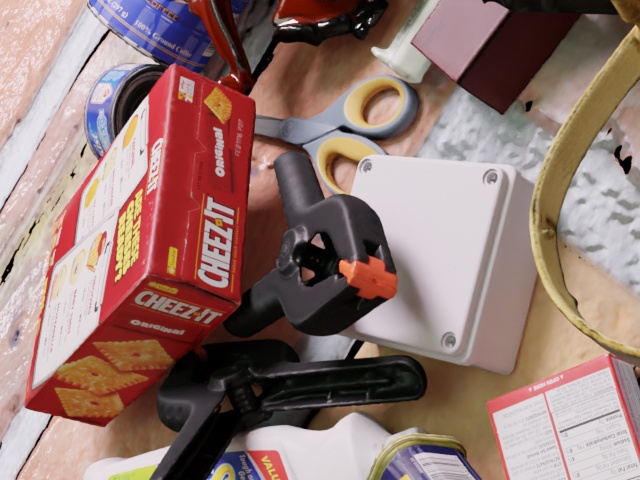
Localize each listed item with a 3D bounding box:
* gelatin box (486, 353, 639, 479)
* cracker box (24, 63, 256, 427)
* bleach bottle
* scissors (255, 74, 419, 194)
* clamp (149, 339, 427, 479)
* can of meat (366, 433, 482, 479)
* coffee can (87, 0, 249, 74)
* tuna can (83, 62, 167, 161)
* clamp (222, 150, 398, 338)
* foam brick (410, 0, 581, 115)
[{"bbox_3d":[0.130,0.111,0.529,0.073,0.030,0.089,-30,58,31],"label":"gelatin box"},{"bbox_3d":[-0.123,0.012,0.724,0.214,0.072,0.164,-41,39,45],"label":"cracker box"},{"bbox_3d":[-0.039,0.154,0.650,0.251,0.068,0.102,-25,59,32],"label":"bleach bottle"},{"bbox_3d":[-0.004,-0.089,0.737,0.202,0.016,0.096,39,101,44],"label":"scissors"},{"bbox_3d":[-0.054,0.099,0.637,0.210,0.164,0.036,7,119,63],"label":"clamp"},{"bbox_3d":[0.056,0.164,0.537,0.084,0.057,0.102,50,123,55],"label":"can of meat"},{"bbox_3d":[-0.095,-0.209,0.804,0.140,0.102,0.103,-53,47,15],"label":"coffee can"},{"bbox_3d":[-0.135,-0.091,0.811,0.034,0.086,0.086,9,81,42],"label":"tuna can"},{"bbox_3d":[-0.004,0.001,0.606,0.172,0.039,0.120,-2,76,61],"label":"clamp"},{"bbox_3d":[0.103,-0.125,0.625,0.078,0.051,0.053,-53,46,15],"label":"foam brick"}]
